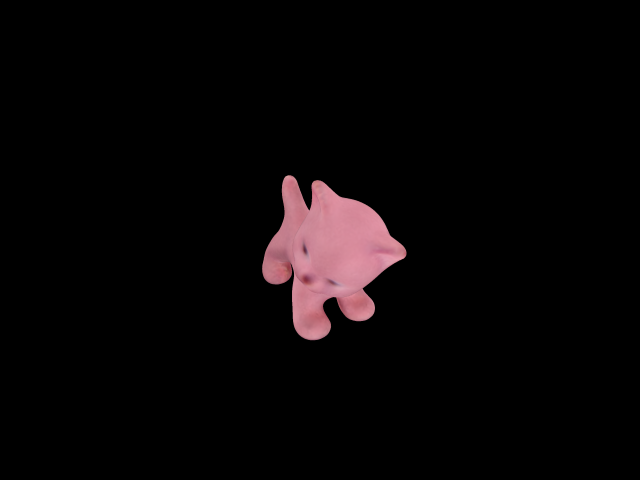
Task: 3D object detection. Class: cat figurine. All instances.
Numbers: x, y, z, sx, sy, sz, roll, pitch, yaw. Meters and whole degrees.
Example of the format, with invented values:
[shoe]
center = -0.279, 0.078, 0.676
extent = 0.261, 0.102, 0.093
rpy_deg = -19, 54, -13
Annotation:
[cat figurine]
center = 0.004, 0.001, 0.400
extent = 0.067, 0.118, 0.127
rpy_deg = -17, 40, -21
